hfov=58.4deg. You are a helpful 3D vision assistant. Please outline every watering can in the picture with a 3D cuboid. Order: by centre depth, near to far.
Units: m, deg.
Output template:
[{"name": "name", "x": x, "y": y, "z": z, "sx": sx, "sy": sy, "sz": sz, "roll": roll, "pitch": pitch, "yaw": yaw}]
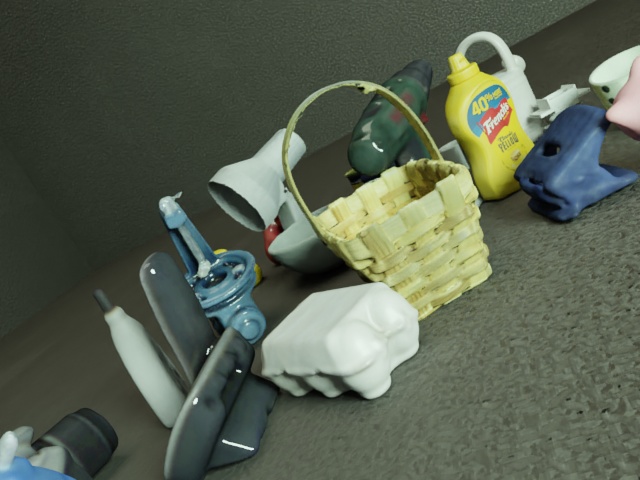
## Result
[{"name": "watering can", "x": 0.289, "y": -0.247, "z": 0.939, "sx": 0.100, "sy": 0.194, "sz": 0.173, "roll": -23, "pitch": 15, "yaw": 29}]

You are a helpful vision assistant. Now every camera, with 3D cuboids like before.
[{"name": "camera", "x": -0.272, "y": 0.229, "z": 0.579, "sx": 0.142, "sy": 0.101, "sz": 0.137, "roll": -19, "pitch": 17, "yaw": 40}]

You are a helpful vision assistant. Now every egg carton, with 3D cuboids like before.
[{"name": "egg carton", "x": 0.017, "y": 0.093, "z": 0.527, "sx": 0.150, "sy": 0.069, "sz": 0.107, "roll": -16, "pitch": 19, "yaw": 47}]

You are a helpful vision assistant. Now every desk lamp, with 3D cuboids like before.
[{"name": "desk lamp", "x": -0.058, "y": -0.069, "z": 0.981, "sx": 0.204, "sy": 0.214, "sz": 0.117, "roll": -37, "pitch": 15, "yaw": -26}]

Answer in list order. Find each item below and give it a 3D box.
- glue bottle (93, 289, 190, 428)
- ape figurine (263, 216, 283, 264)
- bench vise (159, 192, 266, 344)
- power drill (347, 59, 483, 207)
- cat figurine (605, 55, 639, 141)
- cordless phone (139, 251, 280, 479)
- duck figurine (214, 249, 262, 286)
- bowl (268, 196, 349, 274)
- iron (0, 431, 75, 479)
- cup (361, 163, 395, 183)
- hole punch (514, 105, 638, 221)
[{"name": "glue bottle", "x": -0.203, "y": 0.127, "z": 0.649, "sx": 0.037, "sy": 0.173, "sz": 0.078, "roll": -32, "pitch": 13, "yaw": -8}, {"name": "ape figurine", "x": -0.076, "y": -0.008, "z": 1.064, "sx": 0.076, "sy": 0.092, "sz": 0.078, "roll": -27, "pitch": 13, "yaw": 12}, {"name": "bench vise", "x": -0.172, "y": 0.042, "z": 0.797, "sx": 0.122, "sy": 0.220, "sz": 0.206, "roll": -38, "pitch": 15, "yaw": -32}, {"name": "power drill", "x": 0.130, "y": -0.115, "z": 0.755, "sx": 0.075, "sy": 0.208, "sz": 0.230, "roll": -18, "pitch": 18, "yaw": 42}, {"name": "cat figurine", "x": 0.339, "y": -0.126, "z": 0.541, "sx": 0.127, "sy": 0.118, "sz": 0.067, "roll": -26, "pitch": 14, "yaw": 18}, {"name": "cordless phone", "x": -0.126, "y": 0.109, "z": 0.522, "sx": 0.094, "sy": 0.185, "sz": 0.147, "roll": -28, "pitch": 13, "yaw": 10}, {"name": "duck figurine", "x": -0.162, "y": 0.055, "z": 1.029, "sx": 0.104, "sy": 0.086, "sz": 0.077, "roll": -24, "pitch": 14, "yaw": 25}, {"name": "bowl", "x": 0.008, "y": 0.003, "z": 0.876, "sx": 0.167, "sy": 0.075, "sz": 0.167, "roll": -28, "pitch": 13, "yaw": 8}, {"name": "iron", "x": -0.286, "y": 0.253, "z": 0.426, "sx": 0.258, "sy": 0.141, "sz": 0.118, "roll": -30, "pitch": 13, "yaw": -1}, {"name": "cup", "x": 0.134, "y": -0.087, "z": 0.897, "sx": 0.117, "sy": 0.095, "sz": 0.092, "roll": -20, "pitch": 16, "yaw": 37}, {"name": "hole punch", "x": 0.260, "y": -0.083, "z": 0.610, "sx": 0.101, "sy": 0.091, "sz": 0.108, "roll": -29, "pitch": 13, "yaw": 4}]
